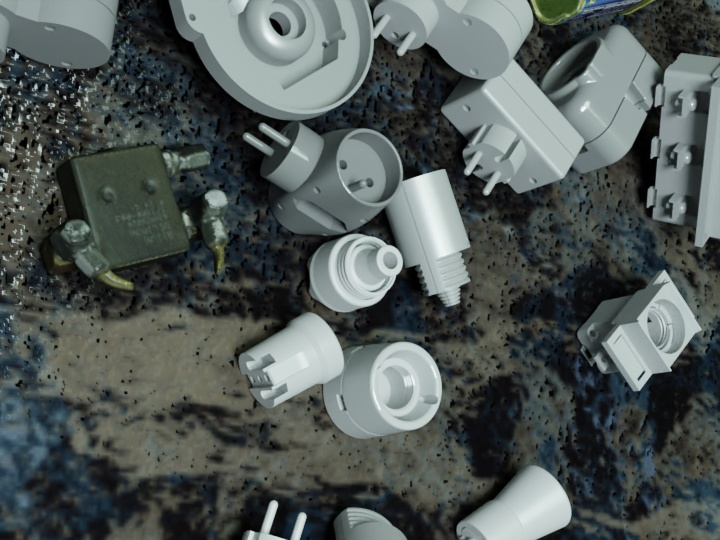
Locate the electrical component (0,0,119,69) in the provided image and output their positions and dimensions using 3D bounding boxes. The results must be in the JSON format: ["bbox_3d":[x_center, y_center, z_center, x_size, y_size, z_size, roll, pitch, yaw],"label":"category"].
[{"bbox_3d":[-0.189,-0.124,0.524,0.138,0.052,0.073,14,73,-31],"label":"electrical component"}]

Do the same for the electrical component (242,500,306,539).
[{"bbox_3d":[-0.049,0.160,0.561,0.066,0.047,0.076,29,65,-26],"label":"electrical component"}]

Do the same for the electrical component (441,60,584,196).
[{"bbox_3d":[0.093,-0.082,0.707,0.083,0.047,0.075,44,60,-18],"label":"electrical component"}]

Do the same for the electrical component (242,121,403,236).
[{"bbox_3d":[-0.029,-0.057,0.602,0.079,0.077,0.043,32,64,-24],"label":"electrical component"}]

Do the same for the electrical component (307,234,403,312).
[{"bbox_3d":[0.000,0.000,0.618,0.043,0.062,0.043,7,76,-32],"label":"electrical component"}]

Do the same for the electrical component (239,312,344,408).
[{"bbox_3d":[-0.039,0.051,0.597,0.046,0.040,0.040,-28,96,-28],"label":"electrical component"}]

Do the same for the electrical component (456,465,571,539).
[{"bbox_3d":[0.092,0.155,0.661,0.065,0.044,0.044,-27,96,-30],"label":"electrical component"}]

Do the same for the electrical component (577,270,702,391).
[{"bbox_3d":[0.188,0.042,0.735,0.081,0.064,0.042,-42,105,-32],"label":"electrical component"}]

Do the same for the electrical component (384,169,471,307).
[{"bbox_3d":[0.045,-0.017,0.663,0.043,0.043,0.081,-19,91,-35],"label":"electrical component"}]

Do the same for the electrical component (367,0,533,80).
[{"bbox_3d":[0.033,-0.162,0.662,0.138,0.052,0.073,33,62,-1],"label":"electrical component"}]

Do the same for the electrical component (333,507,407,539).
[{"bbox_3d":[0.008,0.161,0.586,0.043,0.081,0.043,-3,111,-7],"label":"electrical component"}]

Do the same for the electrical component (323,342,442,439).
[{"bbox_3d":[0.014,0.069,0.623,0.055,0.047,0.055,8,76,-32],"label":"electrical component"}]

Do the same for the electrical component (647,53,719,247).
[{"bbox_3d":[0.247,-0.090,0.770,0.079,0.063,0.121,-42,137,-45],"label":"electrical component"}]

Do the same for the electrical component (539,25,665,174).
[{"bbox_3d":[0.167,-0.124,0.761,0.059,0.054,0.095,42,60,-20],"label":"electrical component"}]
